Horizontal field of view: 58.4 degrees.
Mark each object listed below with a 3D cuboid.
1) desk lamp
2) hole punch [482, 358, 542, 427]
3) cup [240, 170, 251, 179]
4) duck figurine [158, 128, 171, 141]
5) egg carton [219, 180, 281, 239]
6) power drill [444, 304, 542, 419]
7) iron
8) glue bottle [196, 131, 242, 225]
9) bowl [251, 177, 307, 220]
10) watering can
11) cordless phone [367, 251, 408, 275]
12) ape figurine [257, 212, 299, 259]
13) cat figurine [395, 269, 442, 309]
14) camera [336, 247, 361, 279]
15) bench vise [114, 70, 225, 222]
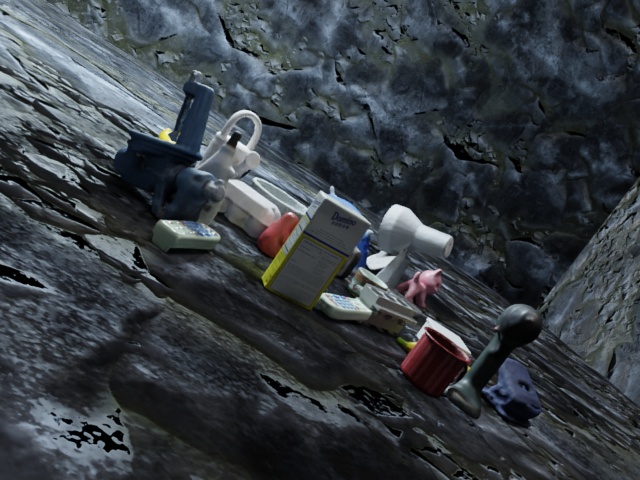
[{"bbox_3d":[0.211,0.046,1.392,0.202,0.213,0.118,39,11,25],"label":"desk lamp"},{"bbox_3d":[0.380,0.295,1.110,0.109,0.091,0.100,27,12,-36],"label":"hole punch"},{"bbox_3d":[-0.218,-0.184,1.436,0.092,0.095,0.118,33,10,-5],"label":"cup"},{"bbox_3d":[-0.332,-0.244,1.379,0.104,0.086,0.078,36,10,12],"label":"duck figurine"},{"bbox_3d":[-0.150,-0.065,1.163,0.150,0.069,0.107,35,10,6],"label":"egg carton"},{"bbox_3d":[0.304,0.198,0.984,0.075,0.208,0.230,37,10,14],"label":"power drill"},{"bbox_3d":[0.061,-0.025,1.453,0.257,0.141,0.119,41,12,36],"label":"iron"},{"bbox_3d":[-0.180,-0.108,0.966,0.078,0.173,0.037,32,10,-12],"label":"glue bottle"},{"bbox_3d":[-0.102,-0.070,1.332,0.167,0.074,0.167,33,10,-6],"label":"bowl"},{"bbox_3d":[-0.195,-0.200,1.298,0.172,0.194,0.101,38,10,22],"label":"watering can"},{"bbox_3d":[0.211,0.027,1.568,0.094,0.185,0.147,32,10,-10],"label":"cordless phone"},{"bbox_3d":[-0.072,-0.010,1.091,0.076,0.092,0.077,27,12,-38],"label":"ape figurine"},{"bbox_3d":[0.282,0.119,1.559,0.128,0.117,0.067,23,15,-49],"label":"cat figurine"},{"bbox_3d":[0.012,0.005,1.269,0.142,0.100,0.137,39,11,25],"label":"camera"},{"bbox_3d":[-0.208,-0.145,0.914,0.207,0.219,0.122,36,10,8],"label":"bench vise"}]
